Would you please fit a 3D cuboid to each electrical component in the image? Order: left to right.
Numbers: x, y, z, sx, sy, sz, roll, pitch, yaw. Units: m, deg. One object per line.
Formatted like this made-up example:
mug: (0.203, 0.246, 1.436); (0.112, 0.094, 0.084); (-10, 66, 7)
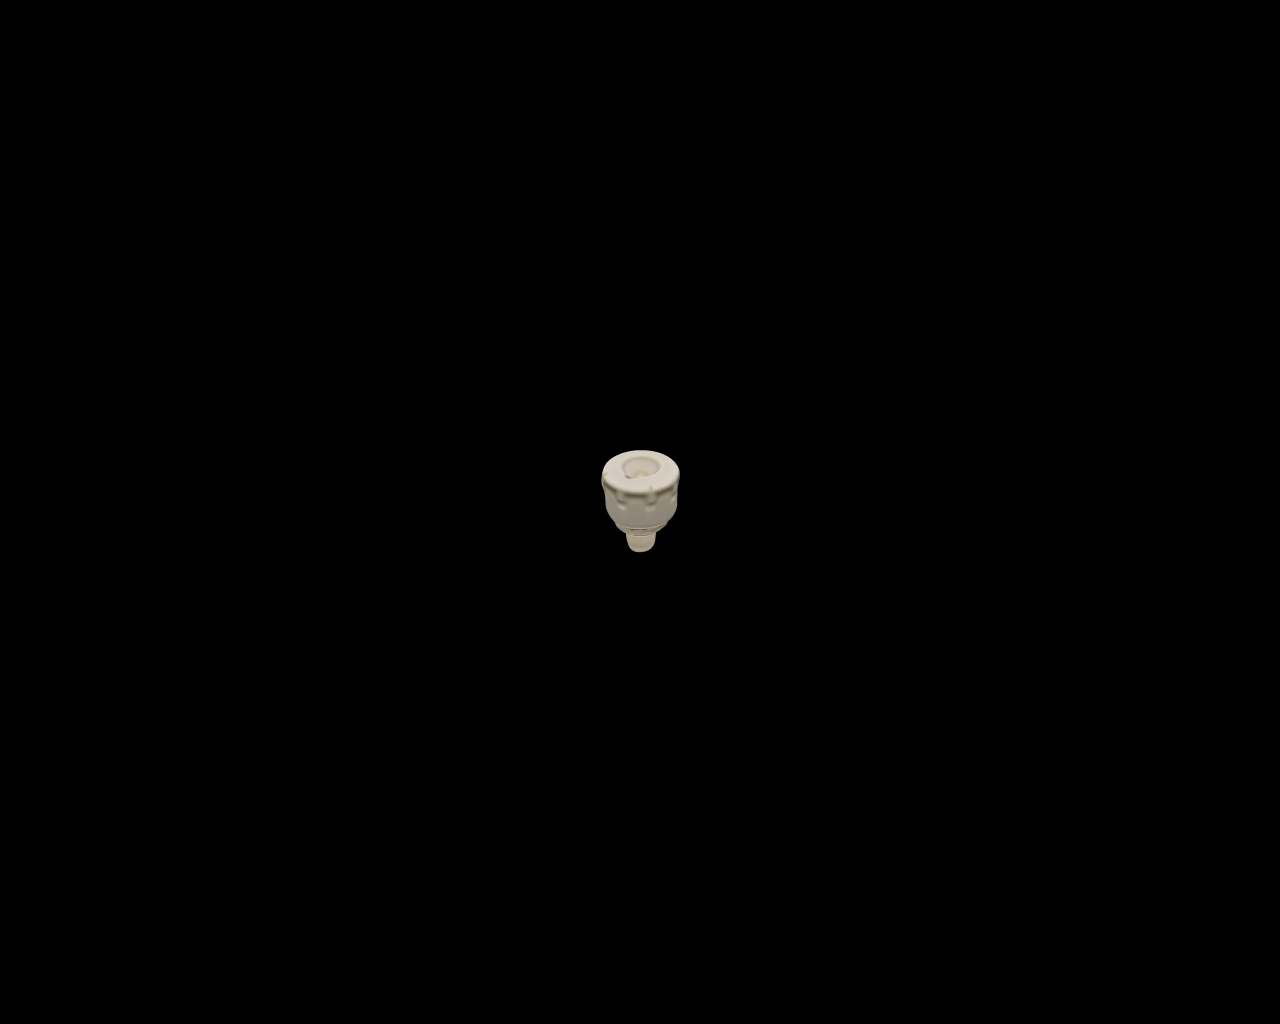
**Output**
electrical component: (0.001, -0.003, 0.650); (0.048, 0.062, 0.048); (0, 34, 0)
